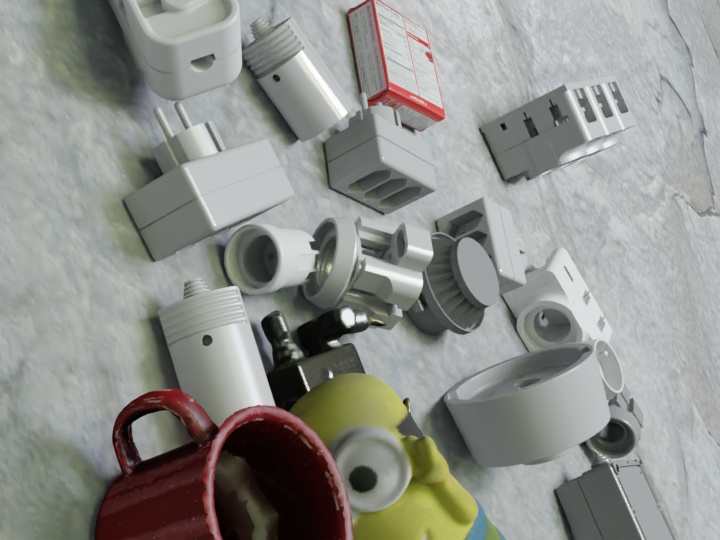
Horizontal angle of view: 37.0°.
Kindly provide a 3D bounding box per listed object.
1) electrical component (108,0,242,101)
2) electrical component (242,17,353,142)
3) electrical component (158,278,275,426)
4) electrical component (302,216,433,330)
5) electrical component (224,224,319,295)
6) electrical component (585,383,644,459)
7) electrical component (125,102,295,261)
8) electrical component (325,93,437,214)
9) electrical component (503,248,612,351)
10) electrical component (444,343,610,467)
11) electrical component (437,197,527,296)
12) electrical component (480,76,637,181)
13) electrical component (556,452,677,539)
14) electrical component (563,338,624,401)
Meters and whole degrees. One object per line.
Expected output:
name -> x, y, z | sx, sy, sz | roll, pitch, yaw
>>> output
electrical component -> -0.105, -0.144, 0.595 | 0.054, 0.059, 0.095 | -22, 65, -15
electrical component -> -0.045, -0.130, 0.707 | 0.081, 0.043, 0.043 | 54, 34, -17
electrical component -> -0.074, 0.043, 0.549 | 0.043, 0.043, 0.081 | -3, 72, -56
electrical component -> 0.000, 0.000, 0.662 | 0.057, 0.078, 0.058 | 15, 45, -23
electrical component -> -0.050, -0.007, 0.623 | 0.046, 0.040, 0.040 | -4, 72, -61
electrical component -> 0.213, 0.127, 0.908 | 0.066, 0.048, 0.055 | 56, 26, -14
electrical component -> -0.089, -0.057, 0.590 | 0.083, 0.047, 0.075 | -31, 95, -58
electrical component -> 0.013, -0.090, 0.760 | 0.066, 0.047, 0.076 | 22, 52, -47
electrical component -> 0.163, 0.037, 0.890 | 0.089, 0.050, 0.055 | 58, 32, -11
electrical component -> 0.118, 0.098, 0.737 | 0.108, 0.108, 0.060 | -28, 99, -58
electrical component -> 0.105, -0.010, 0.840 | 0.077, 0.047, 0.065 | 21, 52, -47
electrical component -> 0.190, -0.130, 1.005 | 0.150, 0.089, 0.061 | -23, 88, -58
electrical component -> 0.195, 0.189, 0.831 | 0.062, 0.061, 0.096 | 10, 53, -53
electrical component -> 0.169, 0.091, 0.838 | 0.079, 0.077, 0.043 | 28, 47, -43
